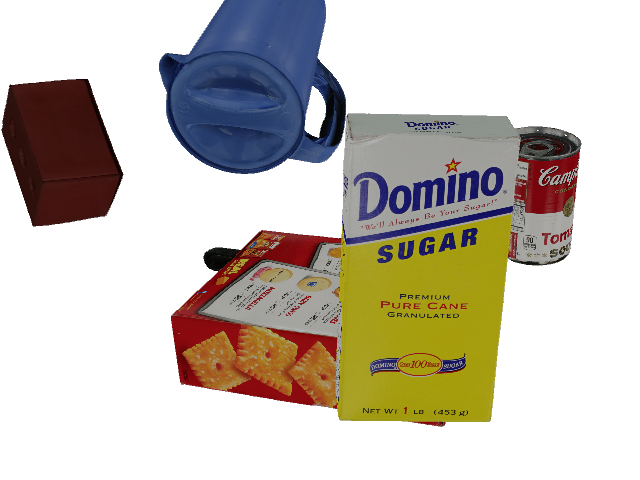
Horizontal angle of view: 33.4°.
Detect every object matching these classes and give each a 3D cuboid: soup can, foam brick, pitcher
[{"bbox_3d":[0.184,-0.038,0.915,0.068,0.102,0.068,-1,27,0],"label":"soup can"},{"bbox_3d":[-0.166,-0.056,0.683,0.051,0.078,0.053,-11,-27,-29],"label":"foam brick"},{"bbox_3d":[-0.054,-0.180,1.082,0.145,0.149,0.242,-8,35,17],"label":"pitcher"}]

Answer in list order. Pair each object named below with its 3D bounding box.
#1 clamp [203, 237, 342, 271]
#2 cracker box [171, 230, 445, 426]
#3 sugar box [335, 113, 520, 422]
[{"bbox_3d":[-0.003,0.047,1.050,0.210,0.036,0.164,-10,40,-7],"label":"clamp"},{"bbox_3d":[0.017,0.063,0.836,0.214,0.072,0.164,7,26,22],"label":"cracker box"},{"bbox_3d":[0.057,0.018,0.606,0.093,0.176,0.048,0,25,-2],"label":"sugar box"}]
